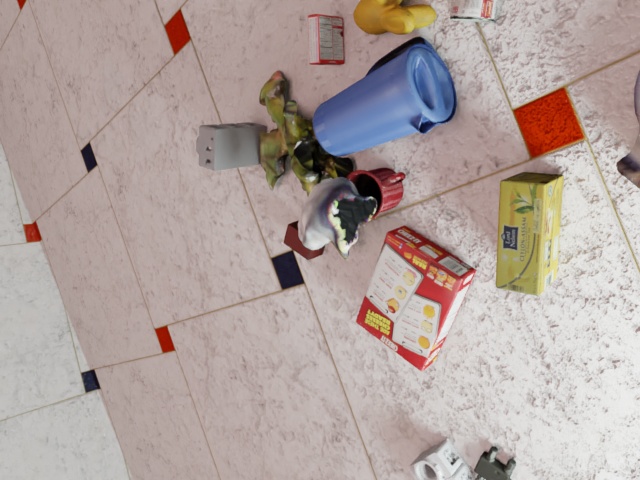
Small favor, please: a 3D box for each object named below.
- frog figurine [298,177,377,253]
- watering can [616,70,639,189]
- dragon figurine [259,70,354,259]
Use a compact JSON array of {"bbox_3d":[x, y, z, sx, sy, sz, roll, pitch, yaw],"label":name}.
[{"bbox_3d":[0.003,-0.047,0.928,0.159,0.121,0.139,5,74,51],"label":"frog figurine"},{"bbox_3d":[0.495,-0.103,0.573,0.354,0.104,0.220,53,131,42],"label":"watering can"},{"bbox_3d":[-0.051,-0.160,1.088,0.242,0.123,0.409,-3,98,59],"label":"dragon figurine"}]
